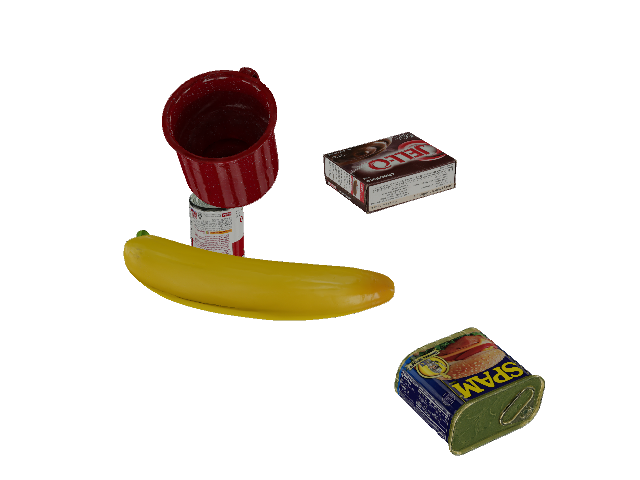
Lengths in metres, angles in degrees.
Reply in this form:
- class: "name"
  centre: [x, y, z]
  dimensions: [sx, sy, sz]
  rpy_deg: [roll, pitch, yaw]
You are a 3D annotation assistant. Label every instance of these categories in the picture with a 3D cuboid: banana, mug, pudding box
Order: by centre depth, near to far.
- class: "banana"
  centre: [-0.054, 0.021, 0.683]
  dimensions: [0.198, 0.037, 0.069]
  rpy_deg: [12, 34, 23]
- class: "mug"
  centre: [-0.075, -0.090, 0.890]
  dimensions: [0.093, 0.117, 0.081]
  rpy_deg: [11, -29, 10]
- class: "pudding box"
  centre: [0.073, -0.073, 1.121]
  dimensions: [0.113, 0.039, 0.090]
  rpy_deg: [-19, 32, -23]

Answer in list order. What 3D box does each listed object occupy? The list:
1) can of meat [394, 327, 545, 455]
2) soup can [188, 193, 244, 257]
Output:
- class: "can of meat"
  centre: [0.127, 0.127, 0.923]
  dimensions: [0.101, 0.057, 0.084]
  rpy_deg: [-17, 38, -29]
- class: "soup can"
  centre: [-0.129, -0.007, 1.324]
  dimensions: [0.068, 0.102, 0.068]
  rpy_deg: [0, 26, 0]
